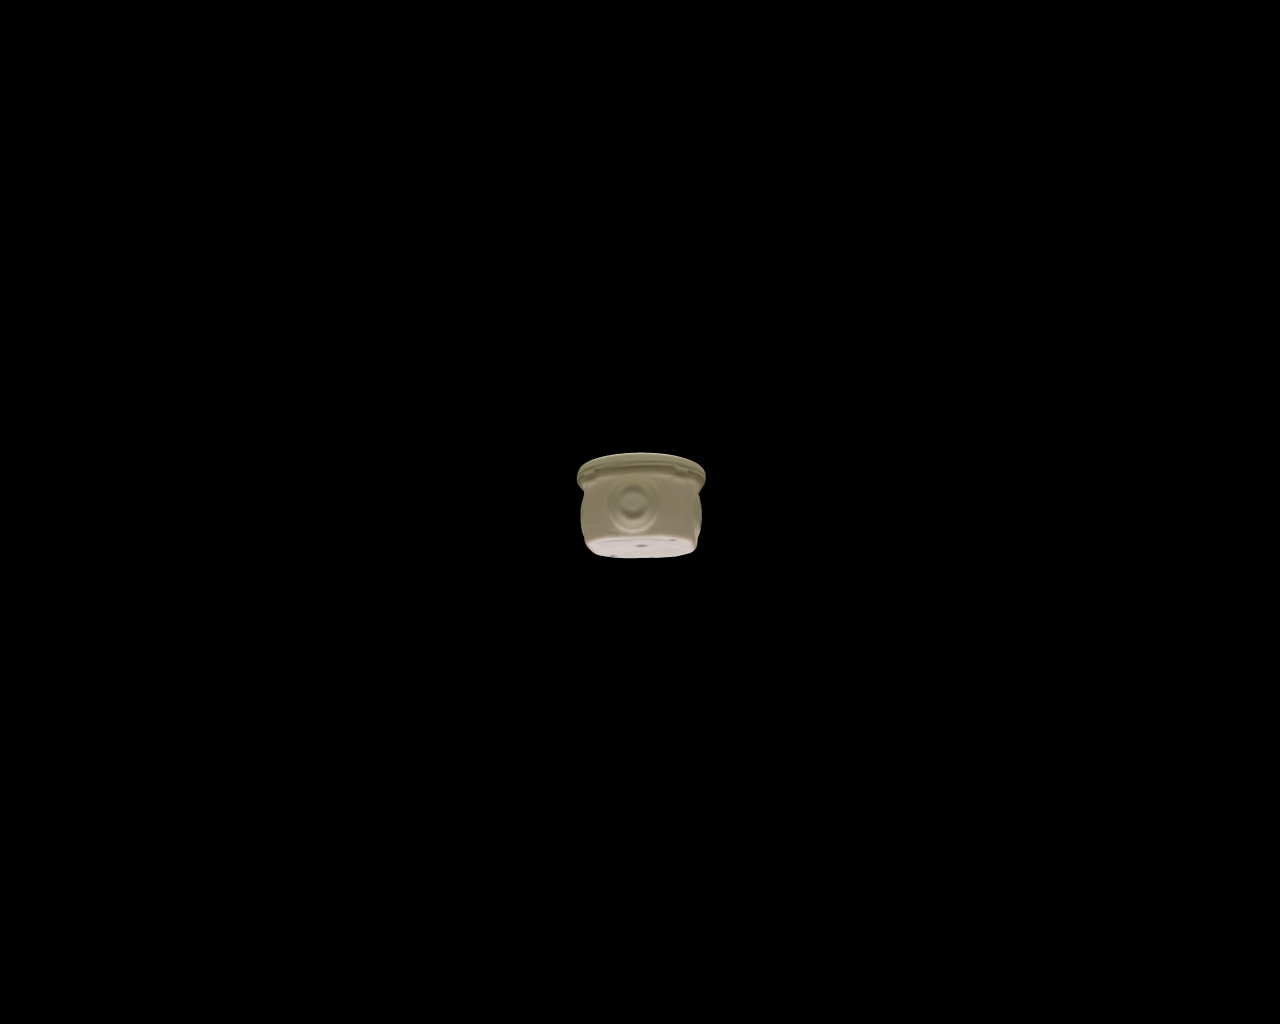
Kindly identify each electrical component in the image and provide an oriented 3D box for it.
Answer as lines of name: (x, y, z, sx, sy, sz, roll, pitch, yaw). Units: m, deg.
electrical component: (0.001, -0.003, 0.650, 0.080, 0.051, 0.080, 0, -13, 0)
